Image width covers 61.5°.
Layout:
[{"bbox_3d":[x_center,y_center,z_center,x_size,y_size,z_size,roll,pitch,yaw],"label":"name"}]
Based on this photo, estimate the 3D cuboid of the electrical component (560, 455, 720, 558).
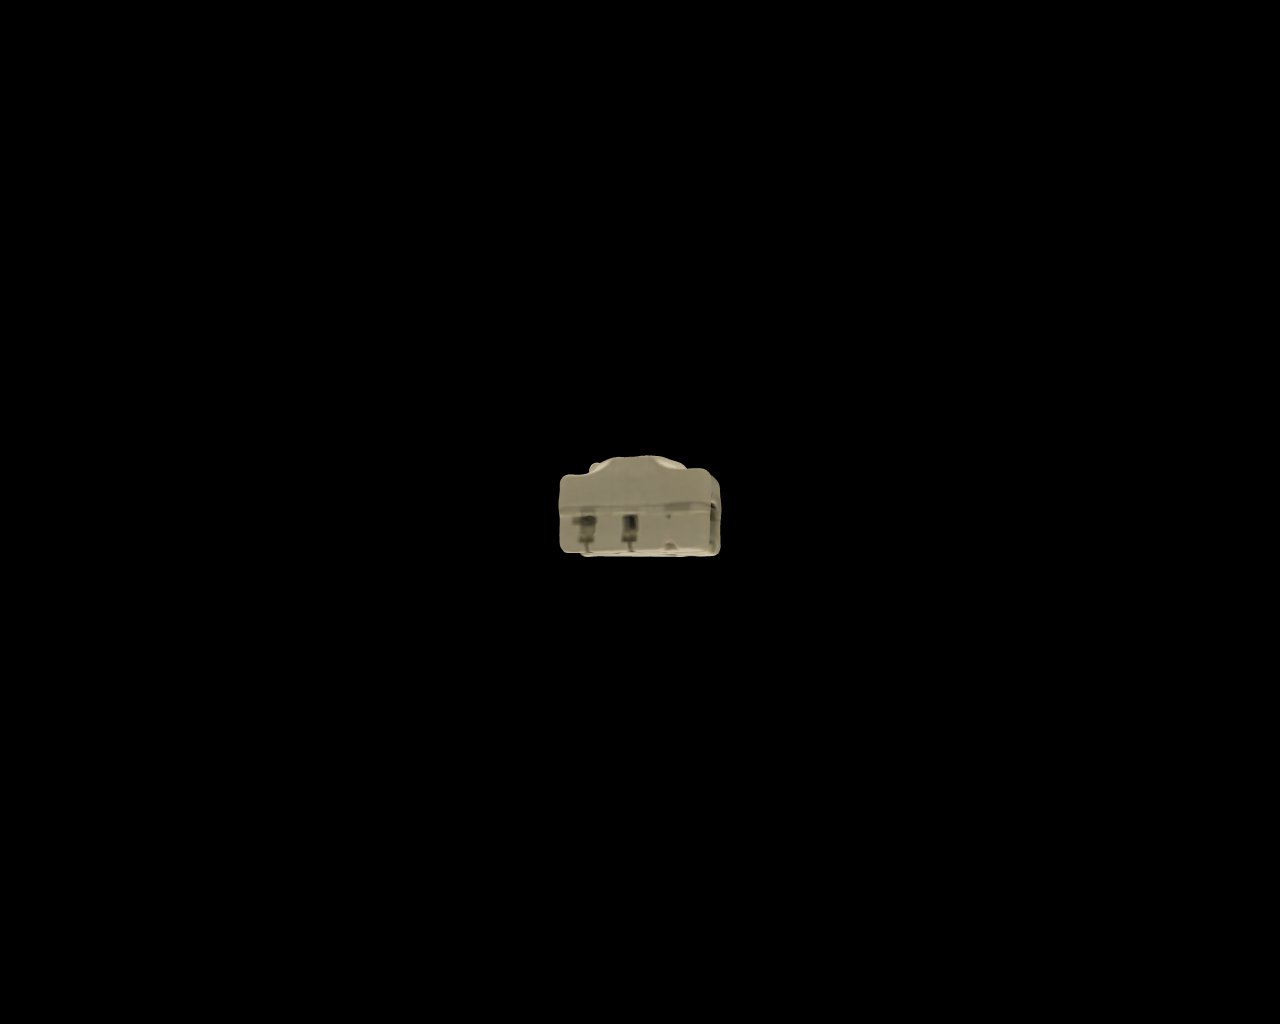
[{"bbox_3d":[0.001,-0.003,0.650,0.089,0.055,0.050,-2,-7,14],"label":"electrical component"}]
